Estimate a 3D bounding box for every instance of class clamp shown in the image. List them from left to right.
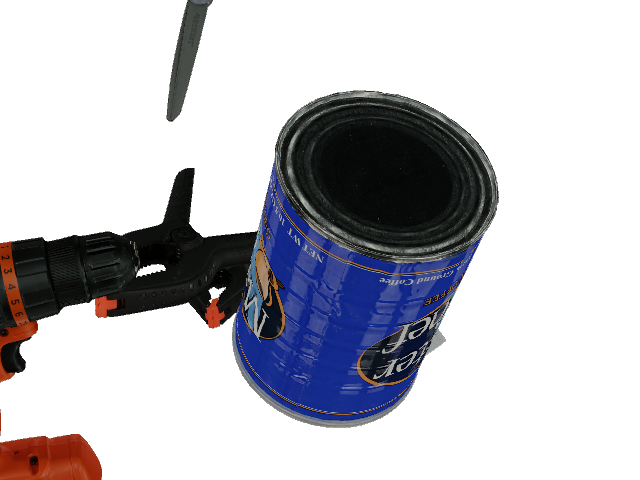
[{"bbox_3d":[-0.123,0.003,0.925,0.165,0.036,0.209,30,41,32],"label":"clamp"},{"bbox_3d":[-0.098,0.028,1.179,0.120,0.039,0.171,-11,40,1],"label":"clamp"}]

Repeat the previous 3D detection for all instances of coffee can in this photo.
[{"bbox_3d":[0.017,0.013,0.523,0.102,0.103,0.140,0,-39,-15],"label":"coffee can"}]

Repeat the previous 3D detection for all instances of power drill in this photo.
[{"bbox_3d":[-0.196,0.088,0.693,0.184,0.188,0.057,-11,27,-9],"label":"power drill"}]

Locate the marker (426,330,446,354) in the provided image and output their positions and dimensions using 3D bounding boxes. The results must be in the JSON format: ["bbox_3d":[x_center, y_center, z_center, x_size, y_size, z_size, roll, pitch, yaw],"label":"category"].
[{"bbox_3d":[0.046,0.027,0.757,0.020,0.121,0.020,-34,-9,-6],"label":"marker"}]

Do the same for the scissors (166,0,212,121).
[{"bbox_3d":[-0.064,-0.180,0.742,0.096,0.202,0.016,-4,-13,-6],"label":"scissors"}]
